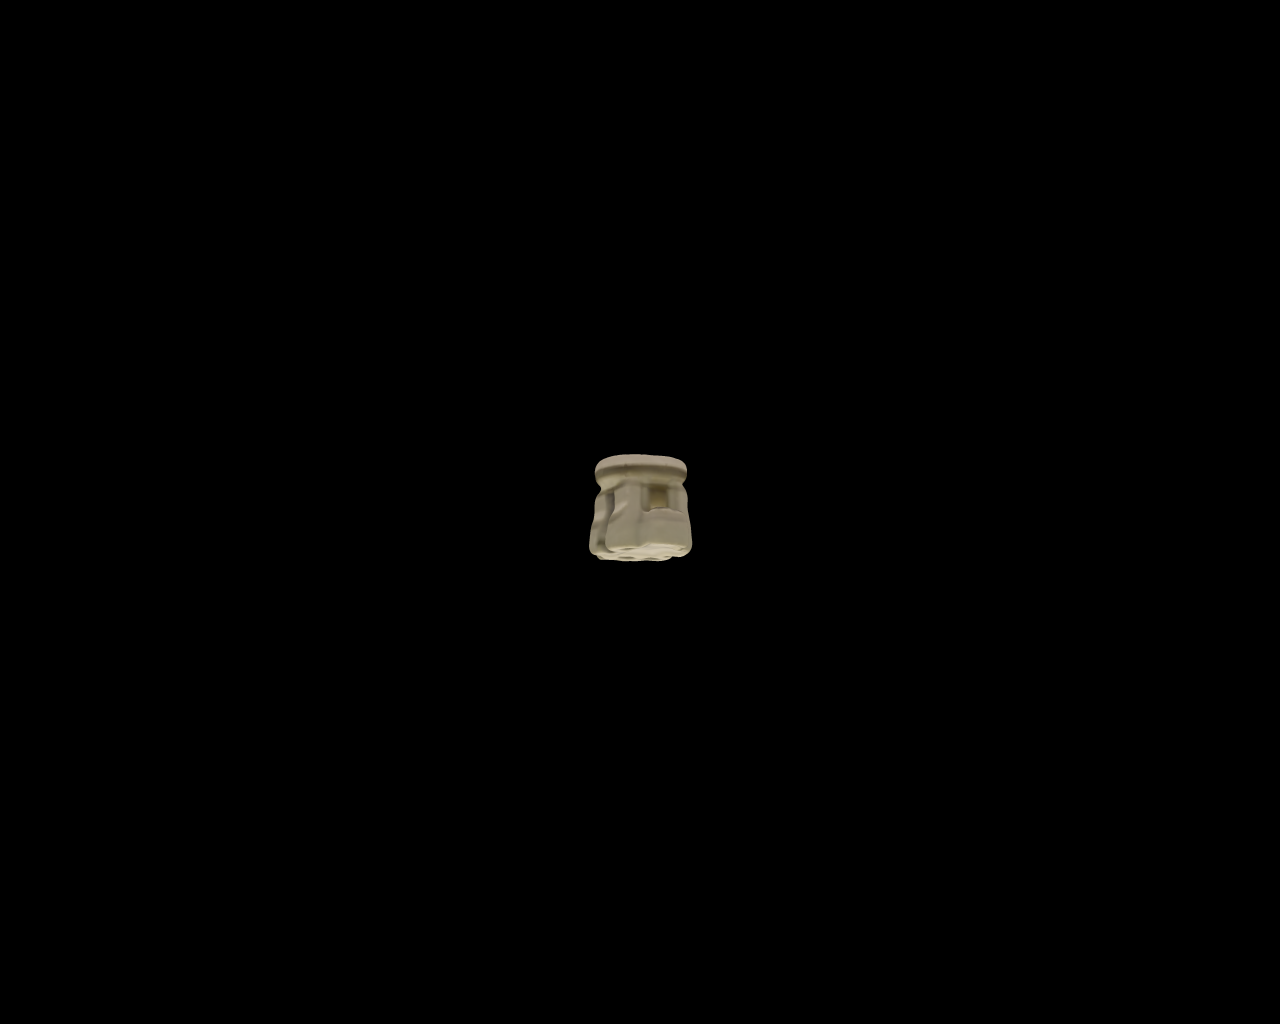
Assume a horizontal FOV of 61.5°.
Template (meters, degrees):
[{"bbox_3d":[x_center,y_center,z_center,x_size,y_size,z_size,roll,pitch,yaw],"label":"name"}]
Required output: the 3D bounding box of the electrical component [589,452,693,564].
[{"bbox_3d":[0.001,-0.003,0.650,0.058,0.057,0.078,6,-13,-27],"label":"electrical component"}]
